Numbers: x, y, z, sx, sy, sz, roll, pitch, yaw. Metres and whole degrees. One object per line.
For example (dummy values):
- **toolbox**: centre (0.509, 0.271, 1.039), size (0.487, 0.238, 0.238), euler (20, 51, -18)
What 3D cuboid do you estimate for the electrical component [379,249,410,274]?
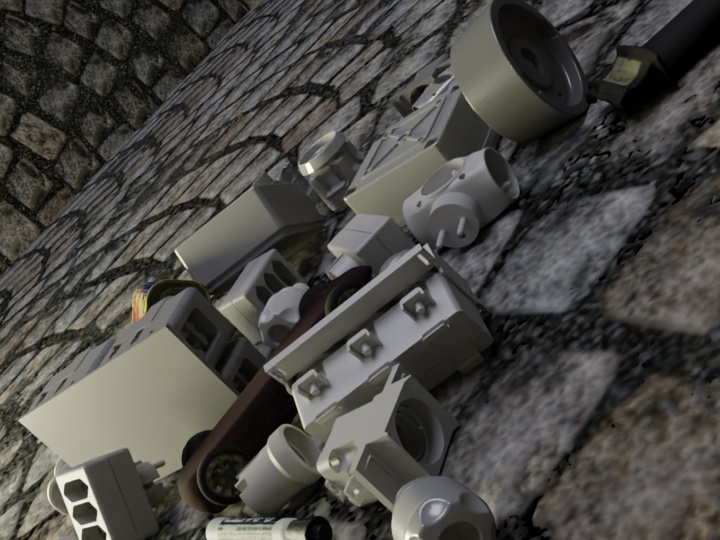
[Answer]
- **electrical component**: centre (0.033, 0.008, 0.743), size (0.048, 0.048, 0.062), euler (-45, 12, -7)

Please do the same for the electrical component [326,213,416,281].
- **electrical component**: centre (0.000, 0.000, 0.821), size (0.076, 0.047, 0.066), euler (-46, 19, -11)

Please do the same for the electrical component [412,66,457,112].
- **electrical component**: centre (0.095, -0.159, 0.983), size (0.077, 0.043, 0.079), euler (-44, 18, -4)

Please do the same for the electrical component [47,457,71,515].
- **electrical component**: centre (-0.242, 0.178, 0.927), size (0.045, 0.045, 0.055), euler (-40, 18, 9)

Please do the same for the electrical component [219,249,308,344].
- **electrical component**: centre (-0.097, 0.030, 0.954), size (0.077, 0.047, 0.065), euler (-27, 24, 40)

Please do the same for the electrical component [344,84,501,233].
- **electrical component**: centre (0.054, -0.091, 0.896), size (0.109, 0.056, 0.108), euler (-29, 23, 36)

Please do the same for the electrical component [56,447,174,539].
- **electrical component**: centre (-0.171, 0.164, 0.794), size (0.077, 0.065, 0.047), euler (-20, -3, -46)

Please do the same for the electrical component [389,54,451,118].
- **electrical component**: centre (0.075, -0.180, 1.074), size (0.081, 0.042, 0.063), euler (-28, 22, 35)

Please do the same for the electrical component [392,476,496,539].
- **electrical component**: centre (0.035, 0.116, 0.500), size (0.043, 0.043, 0.062), euler (-45, 17, -7)

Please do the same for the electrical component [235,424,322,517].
- **electrical component**: centre (-0.050, 0.124, 0.663), size (0.046, 0.040, 0.040), euler (-45, 18, 13)

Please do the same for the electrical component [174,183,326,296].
- **electrical component**: centre (-0.102, -0.031, 1.023), size (0.109, 0.056, 0.109), euler (-36, -7, 19)

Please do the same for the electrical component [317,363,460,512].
- **electrical component**: centre (0.013, 0.097, 0.590), size (0.064, 0.042, 0.081), euler (-30, 22, 38)

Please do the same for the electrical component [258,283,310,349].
- **electrical component**: centre (-0.055, 0.034, 0.864), size (0.043, 0.043, 0.062), euler (-32, 20, 30)

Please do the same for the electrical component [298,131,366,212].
- **electrical component**: centre (-0.025, -0.102, 1.080), size (0.058, 0.057, 0.078), euler (-34, 20, 25)

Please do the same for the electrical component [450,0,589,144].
- **electrical component**: centre (0.117, -0.147, 0.822), size (0.060, 0.108, 0.108), euler (-36, 19, 37)

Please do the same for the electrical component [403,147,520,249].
- **electrical component**: centre (0.070, -0.043, 0.776), size (0.077, 0.044, 0.079), euler (-32, 21, 31)

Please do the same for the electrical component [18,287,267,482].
- **electrical component**: centre (-0.163, 0.099, 0.844), size (0.186, 0.105, 0.060), euler (-30, 22, 32)

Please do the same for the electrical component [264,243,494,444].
- **electrical component**: centre (0.015, 0.051, 0.649), size (0.121, 0.079, 0.063), euler (-38, 41, 13)
